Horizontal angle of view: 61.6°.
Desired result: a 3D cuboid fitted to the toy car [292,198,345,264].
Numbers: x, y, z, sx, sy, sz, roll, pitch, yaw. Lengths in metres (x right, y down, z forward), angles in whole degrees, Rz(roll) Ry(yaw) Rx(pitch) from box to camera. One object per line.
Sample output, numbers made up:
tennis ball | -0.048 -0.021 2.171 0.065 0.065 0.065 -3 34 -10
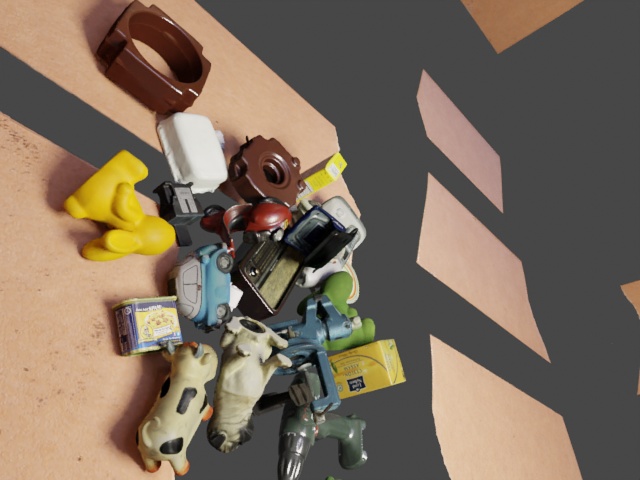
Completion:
toy car | -0.002 -0.025 1.275 0.056 0.073 0.202 1 36 -36

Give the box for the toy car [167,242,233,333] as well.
toy car | -0.219 0.083 0.957 0.103 0.109 0.161 9 73 -33

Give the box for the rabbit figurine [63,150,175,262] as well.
rabbit figurine | -0.315 -0.036 0.879 0.173 0.122 0.162 48 41 -24

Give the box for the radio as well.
radio | -0.113 0.054 1.134 0.131 0.073 0.230 53 32 -17

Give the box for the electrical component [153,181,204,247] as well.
electrical component | -0.265 -0.050 1.023 0.075 0.048 0.119 -1 68 -53

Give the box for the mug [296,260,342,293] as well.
mug | -0.011 0.089 1.259 0.107 0.081 0.109 -7 89 -46

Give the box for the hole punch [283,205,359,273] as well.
hole punch | -0.002 -0.003 1.154 0.092 0.142 0.115 47 10 23

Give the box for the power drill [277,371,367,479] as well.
power drill | 0.000 0.394 1.070 0.207 0.086 0.232 31 42 -29

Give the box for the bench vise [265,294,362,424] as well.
bench vise | -0.008 0.232 1.043 0.224 0.128 0.241 -5 53 -19

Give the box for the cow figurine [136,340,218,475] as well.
cow figurine | -0.216 0.241 0.826 0.195 0.086 0.127 -68 158 -47

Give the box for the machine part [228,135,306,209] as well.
machine part | -0.111 -0.140 1.159 0.179 0.056 0.179 22 56 -36

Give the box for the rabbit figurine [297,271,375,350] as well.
rabbit figurine | 0.029 0.156 1.218 0.159 0.121 0.170 -5 94 -27

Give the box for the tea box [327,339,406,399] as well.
tea box | 0.090 0.284 1.173 0.068 0.170 0.098 8 60 -53

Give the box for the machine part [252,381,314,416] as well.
machine part | -0.077 0.288 0.966 0.084 0.139 0.039 13 59 -50

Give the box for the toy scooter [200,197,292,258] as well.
toy scooter | -0.145 -0.020 1.056 0.135 0.184 0.075 -100 -173 -50

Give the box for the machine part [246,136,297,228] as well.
machine part | -0.121 -0.127 1.246 0.079 0.079 0.243 -23 87 -57

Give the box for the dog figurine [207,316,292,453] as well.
dog figurine | -0.147 0.245 0.933 0.121 0.190 0.172 25 12 -14

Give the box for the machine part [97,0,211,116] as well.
machine part | -0.333 -0.366 1.094 0.201 0.087 0.201 35 39 -29

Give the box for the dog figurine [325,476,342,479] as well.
dog figurine | 0.080 0.525 1.061 0.219 0.108 0.191 -16 79 -61

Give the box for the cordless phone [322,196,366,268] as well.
cordless phone | 0.035 -0.014 1.364 0.146 0.089 0.184 54 32 -16
